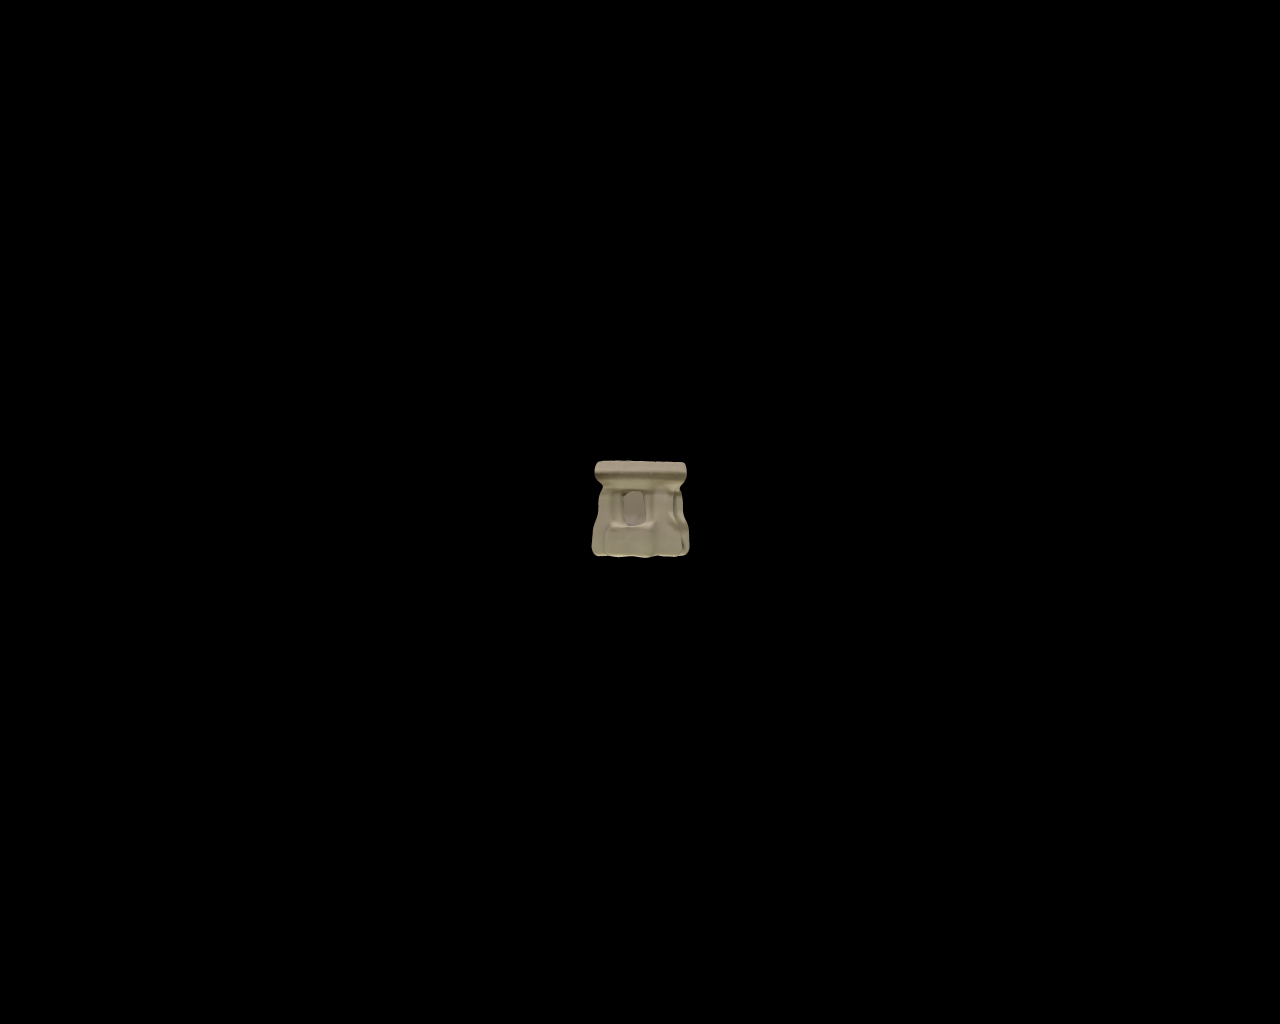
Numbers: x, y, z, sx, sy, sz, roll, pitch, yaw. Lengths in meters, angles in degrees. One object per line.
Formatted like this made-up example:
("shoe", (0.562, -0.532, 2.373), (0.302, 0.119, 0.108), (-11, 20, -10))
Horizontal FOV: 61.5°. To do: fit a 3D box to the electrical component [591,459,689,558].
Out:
("electrical component", (0.001, -0.003, 0.650), (0.058, 0.057, 0.078), (0, 0, 15))
